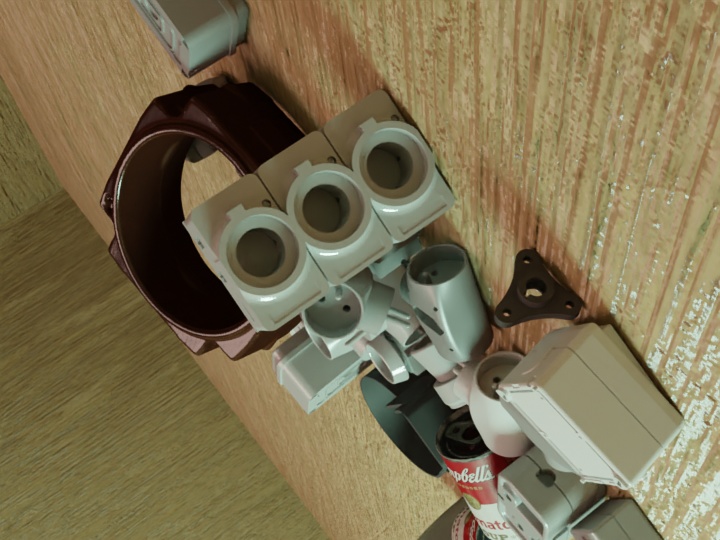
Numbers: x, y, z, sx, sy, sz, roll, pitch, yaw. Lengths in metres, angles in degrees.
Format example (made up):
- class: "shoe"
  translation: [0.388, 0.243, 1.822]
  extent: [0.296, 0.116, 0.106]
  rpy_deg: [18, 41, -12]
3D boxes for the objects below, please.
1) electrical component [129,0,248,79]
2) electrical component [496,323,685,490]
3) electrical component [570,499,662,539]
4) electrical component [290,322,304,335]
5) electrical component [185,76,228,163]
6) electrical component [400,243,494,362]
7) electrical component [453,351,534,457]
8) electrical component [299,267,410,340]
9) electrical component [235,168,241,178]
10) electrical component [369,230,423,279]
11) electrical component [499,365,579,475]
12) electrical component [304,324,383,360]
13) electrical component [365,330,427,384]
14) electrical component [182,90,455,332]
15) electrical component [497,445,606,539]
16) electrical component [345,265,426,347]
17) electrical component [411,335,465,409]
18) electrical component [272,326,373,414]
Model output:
- class: "electrical component"
  translation: [-0.143, -0.220, 0.853]
  extent: [0.113, 0.057, 0.078]
  rpy_deg: [54, 166, 4]
- class: "electrical component"
  translation: [0.140, 0.081, 0.624]
  extent: [0.096, 0.061, 0.062]
  rpy_deg: [47, 165, -4]
- class: "electrical component"
  translation: [0.174, 0.210, 0.756]
  extent: [0.065, 0.077, 0.047]
  rpy_deg: [54, 166, 5]
- class: "electrical component"
  translation: [-0.037, 0.052, 1.119]
  extent: [0.053, 0.059, 0.095]
  rpy_deg: [59, 165, -15]
- class: "electrical component"
  translation: [-0.147, -0.140, 1.001]
  extent: [0.051, 0.080, 0.080]
  rpy_deg: [55, 167, -21]
- class: "electrical component"
  translation: [0.055, 0.016, 0.772]
  extent: [0.079, 0.043, 0.077]
  rpy_deg: [38, 157, 49]
- class: "electrical component"
  translation: [0.096, 0.089, 0.790]
  extent: [0.079, 0.043, 0.077]
  rpy_deg: [38, 156, 34]
- class: "electrical component"
  translation: [0.000, 0.023, 0.772]
  extent: [0.079, 0.043, 0.077]
  rpy_deg: [22, -163, -4]
- class: "electrical component"
  translation: [-0.093, -0.107, 0.971]
  extent: [0.045, 0.045, 0.055]
  rpy_deg: [50, 166, 18]
- class: "electrical component"
  translation: [0.008, -0.033, 0.818]
  extent: [0.063, 0.042, 0.081]
  rpy_deg: [60, 164, -16]
- class: "electrical component"
  translation: [0.137, 0.106, 0.710]
  extent: [0.077, 0.044, 0.079]
  rpy_deg: [41, 160, 44]
- class: "electrical component"
  translation: [0.004, 0.053, 0.951]
  extent: [0.079, 0.077, 0.044]
  rpy_deg: [49, 164, 23]
- class: "electrical component"
  translation: [0.039, 0.063, 0.905]
  extent: [0.066, 0.055, 0.048]
  rpy_deg: [60, 165, -17]
- class: "electrical component"
  translation: [-0.026, -0.038, 0.695]
  extent: [0.089, 0.150, 0.062]
  rpy_deg: [56, 167, -5]
- class: "electrical component"
  translation: [0.141, 0.167, 0.799]
  extent: [0.053, 0.059, 0.095]
  rpy_deg: [47, 164, 28]
- class: "electrical component"
  translation: [0.013, 0.030, 0.862]
  extent: [0.077, 0.079, 0.044]
  rpy_deg: [49, 168, 16]
- class: "electrical component"
  translation: [0.073, 0.075, 0.844]
  extent: [0.055, 0.045, 0.045]
  rpy_deg: [56, 166, -4]
- class: "electrical component"
  translation: [-0.025, 0.076, 1.024]
  extent: [0.057, 0.113, 0.078]
  rpy_deg: [49, 164, 13]
